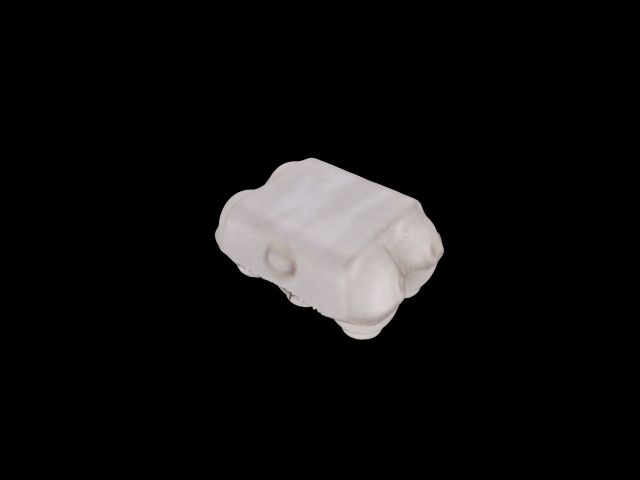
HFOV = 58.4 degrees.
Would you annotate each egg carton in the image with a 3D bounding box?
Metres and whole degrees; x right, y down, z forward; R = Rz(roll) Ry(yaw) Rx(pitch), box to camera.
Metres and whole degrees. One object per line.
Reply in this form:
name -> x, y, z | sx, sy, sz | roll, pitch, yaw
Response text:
egg carton -> 0.004, 0.001, 0.400 | 0.149, 0.069, 0.107 | 26, 45, 28
